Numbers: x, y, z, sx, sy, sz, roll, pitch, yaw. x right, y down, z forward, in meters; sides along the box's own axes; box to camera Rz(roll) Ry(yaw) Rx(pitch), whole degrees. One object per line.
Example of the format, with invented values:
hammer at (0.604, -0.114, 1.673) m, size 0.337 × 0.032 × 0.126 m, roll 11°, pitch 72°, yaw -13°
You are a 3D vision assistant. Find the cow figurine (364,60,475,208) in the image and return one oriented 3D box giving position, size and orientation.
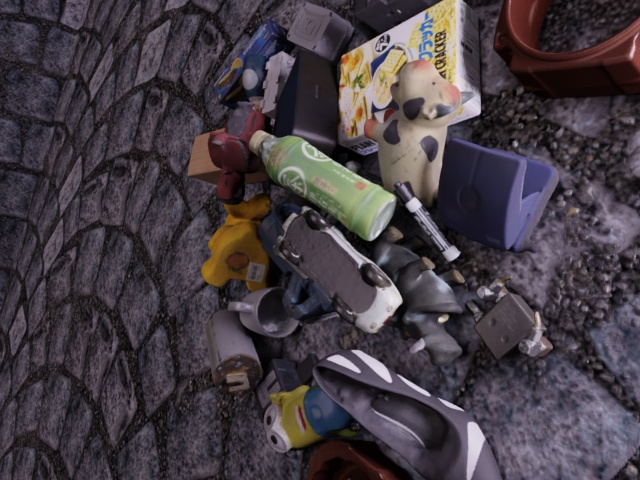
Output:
cow figurine at (0.125, -0.129, 0.687) m, size 0.127 × 0.085 × 0.194 m, roll 19°, pitch 129°, yaw 37°

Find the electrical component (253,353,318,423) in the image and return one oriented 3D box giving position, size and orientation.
electrical component at (-0.053, 0.224, 0.839) m, size 0.119 × 0.047 × 0.075 m, roll -48°, pitch 47°, yaw 27°

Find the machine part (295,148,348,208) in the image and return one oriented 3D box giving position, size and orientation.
machine part at (-0.004, -0.097, 0.902) m, size 0.138 × 0.039 × 0.084 m, roll -59°, pitch 40°, yaw 14°

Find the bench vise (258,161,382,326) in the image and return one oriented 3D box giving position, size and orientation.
bench vise at (0.006, -0.001, 0.803) m, size 0.240 × 0.129 × 0.224 m, roll -57°, pitch 46°, yaw 23°

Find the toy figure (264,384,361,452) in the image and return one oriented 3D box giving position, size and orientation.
toy figure at (0.000, 0.244, 0.750) m, size 0.180 × 0.089 × 0.082 m, roll -33°, pitch 39°, yaw 25°

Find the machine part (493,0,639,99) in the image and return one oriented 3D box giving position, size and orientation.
machine part at (0.305, -0.265, 0.587) m, size 0.201 × 0.087 × 0.201 m, roll 14°, pitch 88°, yaw 49°

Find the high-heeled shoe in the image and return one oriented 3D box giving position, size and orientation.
high-heeled shoe at (0.095, 0.214, 0.604) m, size 0.249 × 0.145 × 0.086 m, roll 44°, pitch 111°, yaw 48°

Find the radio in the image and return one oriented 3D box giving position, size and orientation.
radio at (-0.028, -0.192, 0.877) m, size 0.131 × 0.073 × 0.230 m, roll 122°, pitch 159°, yaw -44°

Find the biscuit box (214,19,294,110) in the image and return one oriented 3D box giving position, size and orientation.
biscuit box at (-0.142, -0.364, 1.132) m, size 0.202 × 0.062 × 0.059 m, roll -42°, pitch 50°, yaw 31°

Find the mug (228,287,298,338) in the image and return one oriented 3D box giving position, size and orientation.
mug at (-0.102, 0.120, 0.891) m, size 0.107 × 0.109 × 0.080 m, roll -14°, pitch 73°, yaw 59°

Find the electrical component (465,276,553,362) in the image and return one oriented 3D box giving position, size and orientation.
electrical component at (0.208, 0.090, 0.598) m, size 0.078 × 0.045 × 0.102 m, roll -44°, pitch 48°, yaw 27°

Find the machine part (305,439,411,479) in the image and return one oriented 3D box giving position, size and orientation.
machine part at (0.045, 0.346, 0.681) m, size 0.179 × 0.056 × 0.179 m, roll -17°, pitch 66°, yaw 43°

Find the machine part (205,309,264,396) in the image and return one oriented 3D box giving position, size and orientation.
machine part at (-0.148, 0.183, 0.898) m, size 0.079 × 0.079 × 0.243 m, roll -65°, pitch 22°, yaw 8°

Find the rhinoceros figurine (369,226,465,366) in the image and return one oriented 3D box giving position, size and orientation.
rhinoceros figurine at (0.119, 0.069, 0.684) m, size 0.112 × 0.073 × 0.190 m, roll -51°, pitch 45°, yaw 21°

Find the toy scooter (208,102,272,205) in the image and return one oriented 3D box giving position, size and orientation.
toy scooter at (-0.135, -0.158, 0.875) m, size 0.075 × 0.135 × 0.184 m, roll 10°, pitch 65°, yaw 13°

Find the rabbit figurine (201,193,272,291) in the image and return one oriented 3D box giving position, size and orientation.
rabbit figurine at (-0.145, -0.011, 0.963) m, size 0.173 × 0.122 × 0.162 m, roll -101°, pitch 16°, yaw -65°

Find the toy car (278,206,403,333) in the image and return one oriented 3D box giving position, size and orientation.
toy car at (0.019, 0.033, 0.691) m, size 0.073 × 0.056 × 0.202 m, roll -51°, pitch 58°, yaw 9°

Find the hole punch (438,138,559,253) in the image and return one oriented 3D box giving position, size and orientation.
hole punch at (0.197, -0.054, 0.632) m, size 0.142 × 0.092 × 0.115 m, roll 31°, pitch 104°, yaw 45°

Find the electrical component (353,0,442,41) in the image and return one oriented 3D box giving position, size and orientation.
electrical component at (0.117, -0.343, 0.799) m, size 0.134 × 0.115 × 0.058 m, roll -13°, pitch 63°, yaw 45°

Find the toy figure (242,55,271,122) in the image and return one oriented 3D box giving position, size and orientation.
toy figure at (-0.125, -0.286, 1.069) m, size 0.064 × 0.058 × 0.154 m, roll 0°, pitch 94°, yaw 60°
